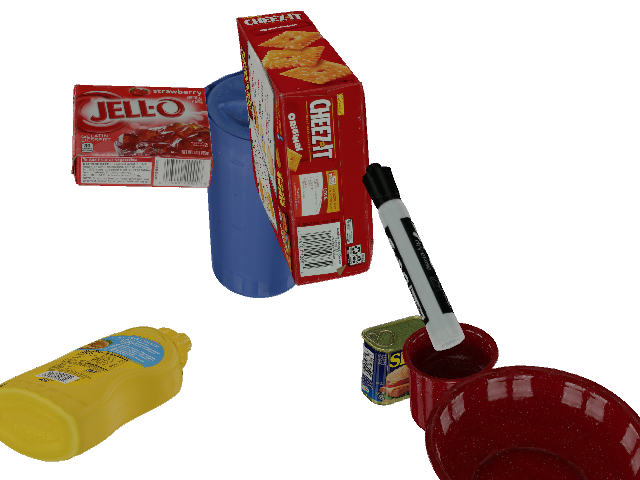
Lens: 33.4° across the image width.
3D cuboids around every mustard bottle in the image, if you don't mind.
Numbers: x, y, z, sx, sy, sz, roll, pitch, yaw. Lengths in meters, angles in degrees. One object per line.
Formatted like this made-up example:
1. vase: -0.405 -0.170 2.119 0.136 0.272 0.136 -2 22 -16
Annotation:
1. mustard bottle: -0.168 0.112 0.861 0.096 0.058 0.191 6 17 30

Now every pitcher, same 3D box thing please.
1. pitcher: -0.054 -0.050 1.154 0.145 0.243 0.149 -3 43 -9

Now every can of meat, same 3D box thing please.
1. can of meat: 0.100 0.151 1.340 0.101 0.084 0.058 -12 29 -29

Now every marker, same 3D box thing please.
1. marker: 0.053 0.007 0.626 0.020 0.121 0.020 -18 -22 -8

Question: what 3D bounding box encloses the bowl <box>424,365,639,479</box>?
1. bowl: 0.155 0.163 0.768 0.162 0.055 0.162 -1 35 0

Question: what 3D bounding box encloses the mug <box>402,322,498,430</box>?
1. mug: 0.133 0.134 1.064 0.093 0.081 0.117 8 35 20

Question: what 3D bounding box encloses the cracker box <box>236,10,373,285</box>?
1. cracker box: -0.015 -0.086 0.900 0.072 0.164 0.214 -9 28 -9

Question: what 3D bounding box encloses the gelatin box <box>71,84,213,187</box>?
1. gelatin box: -0.118 -0.070 0.703 0.089 0.073 0.030 1 -45 -13
